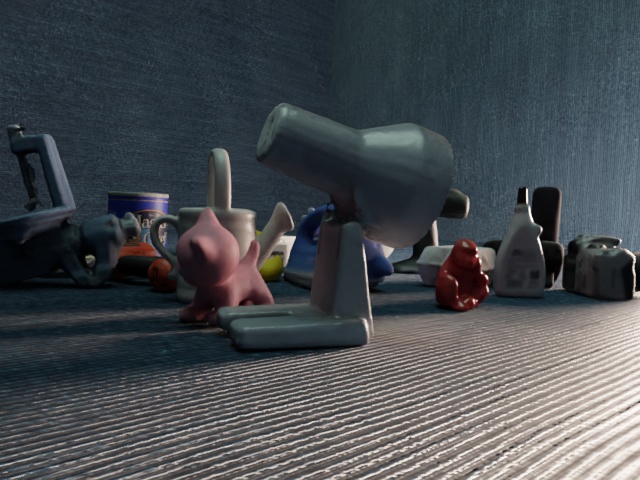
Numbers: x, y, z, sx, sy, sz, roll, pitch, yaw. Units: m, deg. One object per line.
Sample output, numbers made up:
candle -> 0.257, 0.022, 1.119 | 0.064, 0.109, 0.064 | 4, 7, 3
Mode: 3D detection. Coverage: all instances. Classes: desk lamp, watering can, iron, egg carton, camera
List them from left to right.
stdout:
watering can -> -0.124, -0.019, 0.738 | 0.173, 0.194, 0.100 | 0, 3, -37
iron -> 0.009, 0.003, 0.942 | 0.119, 0.141, 0.257 | 1, 3, -31
desk lamp -> 0.015, -0.014, 0.538 | 0.204, 0.213, 0.117 | 1, 3, -23
egg carton -> 0.245, 0.047, 1.009 | 0.107, 0.069, 0.151 | 5, 3, 40
camera -> 0.496, 0.044, 0.965 | 0.137, 0.101, 0.143 | 2, 3, 0

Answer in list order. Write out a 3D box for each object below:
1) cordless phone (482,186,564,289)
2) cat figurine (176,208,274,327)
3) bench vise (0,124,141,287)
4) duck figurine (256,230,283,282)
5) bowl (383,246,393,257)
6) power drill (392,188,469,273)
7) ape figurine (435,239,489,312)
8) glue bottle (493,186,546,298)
cordless phone -> 0.380, -0.008, 1.073 | 0.147, 0.185, 0.094 | 3, 3, 9
cat figurine -> -0.102, 0.026, 0.596 | 0.067, 0.118, 0.128 | 4, 3, 31
bench vise -> -0.367, -0.046, 0.806 | 0.208, 0.220, 0.121 | 1, 3, -32
duck figurine -> -0.113, 0.025, 0.968 | 0.104, 0.086, 0.077 | 3, 3, 7
bowl -> 0.097, 0.022, 1.340 | 0.167, 0.075, 0.167 | 2, 3, 0
power drill -> 0.199, -0.035, 1.224 | 0.229, 0.208, 0.076 | 3, 3, 6
ape figurine -> 0.189, 0.044, 0.760 | 0.078, 0.092, 0.076 | 2, 3, -12
glue bottle -> 0.314, 0.003, 0.896 | 0.078, 0.173, 0.037 | 2, 3, 0
